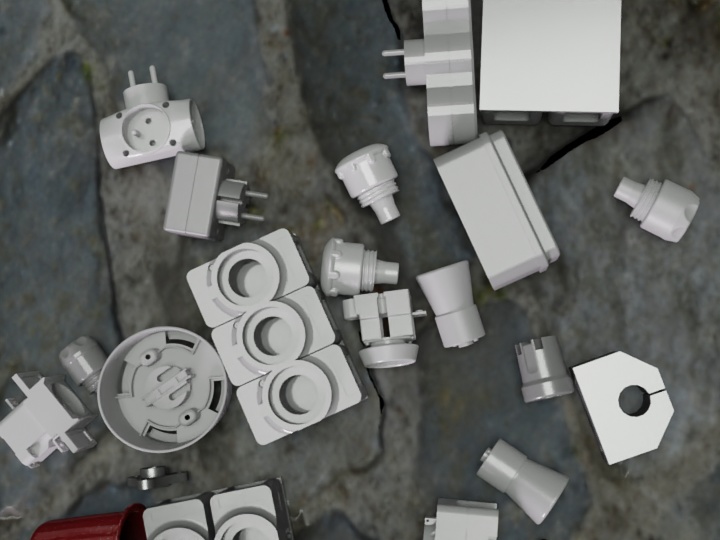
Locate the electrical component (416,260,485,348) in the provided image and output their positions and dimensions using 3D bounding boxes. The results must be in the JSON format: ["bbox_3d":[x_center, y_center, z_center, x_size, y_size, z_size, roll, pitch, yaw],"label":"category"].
[{"bbox_3d":[0.075,0.029,0.861,0.044,0.044,0.065,-18,89,4],"label":"electrical component"}]

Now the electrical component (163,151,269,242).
[{"bbox_3d":[-0.114,-0.057,0.883,0.077,0.047,0.065,9,87,7],"label":"electrical component"}]

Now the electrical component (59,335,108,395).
[{"bbox_3d":[-0.220,0.086,0.890,0.035,0.035,0.061,-37,86,2],"label":"electrical component"}]

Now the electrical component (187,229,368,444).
[{"bbox_3d":[-0.066,0.053,0.863,0.089,0.062,0.150,-25,84,4],"label":"electrical component"}]

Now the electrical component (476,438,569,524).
[{"bbox_3d":[0.125,0.163,0.846,0.065,0.044,0.044,33,90,12],"label":"electrical component"}]

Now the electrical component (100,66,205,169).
[{"bbox_3d":[-0.176,-0.131,0.896,0.077,0.044,0.079,-12,84,5],"label":"electrical component"}]

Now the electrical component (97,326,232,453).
[{"bbox_3d":[-0.154,0.095,0.867,0.099,0.064,0.099,0,86,6],"label":"electrical component"}]

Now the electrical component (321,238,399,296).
[{"bbox_3d":[0.000,0.000,0.869,0.062,0.048,0.048,6,86,0],"label":"electrical component"}]

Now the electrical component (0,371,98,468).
[{"bbox_3d":[-0.261,0.125,0.888,0.064,0.042,0.081,-42,82,5],"label":"electrical component"}]

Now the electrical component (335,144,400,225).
[{"bbox_3d":[0.012,-0.068,0.873,0.048,0.048,0.062,-26,90,4],"label":"electrical component"}]

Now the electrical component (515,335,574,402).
[{"bbox_3d":[0.145,0.078,0.851,0.040,0.040,0.046,-13,79,5],"label":"electrical component"}]

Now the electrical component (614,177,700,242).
[{"bbox_3d":[0.232,-0.052,0.849,0.062,0.043,0.043,28,89,9],"label":"electrical component"}]

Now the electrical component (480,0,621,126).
[{"bbox_3d":[0.151,-0.212,0.860,0.105,0.060,0.186,2,86,6],"label":"electrical component"}]

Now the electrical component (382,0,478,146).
[{"bbox_3d":[0.055,-0.169,0.871,0.074,0.052,0.138,-3,85,6],"label":"electrical component"}]

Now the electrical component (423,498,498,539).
[{"bbox_3d":[0.077,0.227,0.840,0.056,0.050,0.089,4,86,6],"label":"electrical component"}]

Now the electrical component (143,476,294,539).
[{"bbox_3d":[-0.100,0.269,0.851,0.105,0.060,0.186,-12,85,5],"label":"electrical component"}]

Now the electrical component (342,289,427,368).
[{"bbox_3d":[0.021,0.048,0.863,0.066,0.048,0.055,-7,78,5],"label":"electrical component"}]

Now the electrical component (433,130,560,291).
[{"bbox_3d":[0.108,-0.046,0.844,0.057,0.078,0.113,-25,84,6],"label":"electrical component"}]
